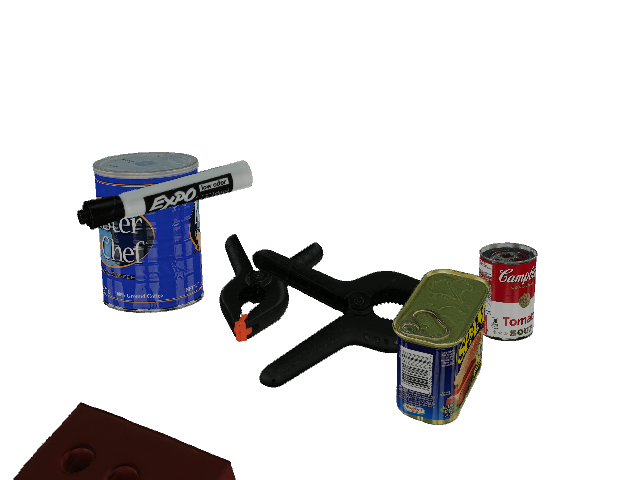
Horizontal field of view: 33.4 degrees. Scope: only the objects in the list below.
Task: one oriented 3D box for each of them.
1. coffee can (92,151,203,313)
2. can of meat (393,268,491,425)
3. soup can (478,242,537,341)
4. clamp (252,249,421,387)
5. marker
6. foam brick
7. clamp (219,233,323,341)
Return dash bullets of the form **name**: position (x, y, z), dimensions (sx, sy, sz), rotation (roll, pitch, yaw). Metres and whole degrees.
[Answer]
- **coffee can**: position (-0.170, -0.010, 1.063), dimensions (0.103, 0.140, 0.103), rotation (-1, 15, 0)
- **can of meat**: position (0.098, 0.086, 0.861), dimensions (0.057, 0.084, 0.102), rotation (12, 34, 21)
- **soup can**: position (0.223, 0.061, 1.280), dimensions (0.068, 0.102, 0.068), rotation (-1, 19, 0)
- **clamp**: position (0.032, 0.079, 1.050), dimensions (0.210, 0.164, 0.036), rotation (3, -42, -1)
- **marker**: position (-0.102, -0.030, 0.707), dimensions (0.120, 0.020, 0.020), rotation (-17, 8, -26)
- **foam brick**: position (-0.078, 0.112, 0.436), dimensions (0.078, 0.051, 0.053), rotation (16, 43, 22)
- **clamp**: position (-0.060, 0.050, 1.241), dimensions (0.120, 0.039, 0.171), rotation (-4, 40, 8)
